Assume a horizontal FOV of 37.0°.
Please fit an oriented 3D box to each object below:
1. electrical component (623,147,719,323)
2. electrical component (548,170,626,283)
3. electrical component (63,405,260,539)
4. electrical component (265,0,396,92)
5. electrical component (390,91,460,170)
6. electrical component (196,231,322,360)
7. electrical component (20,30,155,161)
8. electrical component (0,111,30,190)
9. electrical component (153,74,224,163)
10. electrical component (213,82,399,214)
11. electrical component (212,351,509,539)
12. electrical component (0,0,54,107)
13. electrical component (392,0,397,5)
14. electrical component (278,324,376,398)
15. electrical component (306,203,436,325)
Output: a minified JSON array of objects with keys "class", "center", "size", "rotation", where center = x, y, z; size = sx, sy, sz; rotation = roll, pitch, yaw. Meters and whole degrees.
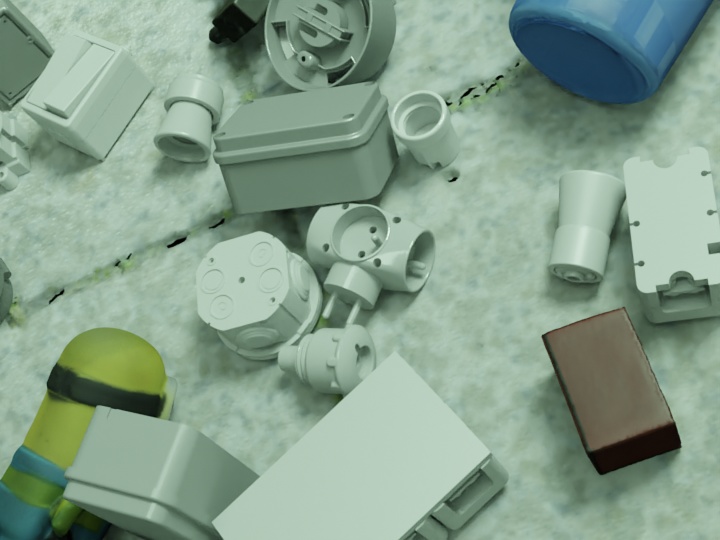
[{"class":"electrical component","center":[0.191,-0.019,0.646],"size":[0.050,0.055,0.089],"rotation":[-8,63,18]},{"class":"electrical component","center":[0.142,-0.025,0.679],"size":[0.044,0.044,0.065],"rotation":[8,74,25]},{"class":"electrical component","center":[-0.119,0.134,0.663],"size":[0.078,0.113,0.057],"rotation":[8,66,25]},{"class":"electrical component","center":[-0.023,-0.180,0.791],"size":[0.099,0.064,0.099],"rotation":[4,98,25]},{"class":"electrical component","center":[0.047,-0.096,0.748],"size":[0.040,0.046,0.040],"rotation":[-9,63,18]},{"class":"electrical component","center":[-0.070,0.017,0.737],"size":[0.080,0.051,0.080],"rotation":[-9,63,18]},{"class":"electrical component","center":[-0.218,-0.149,0.871],"size":[0.062,0.061,0.096],"rotation":[25,77,30]},{"class":"electrical component","center":[-0.306,-0.106,0.889],"size":[0.048,0.055,0.066],"rotation":[-21,60,12]},{"class":"electrical component","center":[-0.131,-0.117,0.831],"size":[0.045,0.045,0.055],"rotation":[1,66,22]},{"class":"electrical component","center":[-0.037,-0.086,0.751],"size":[0.113,0.057,0.078],"rotation":[-5,29,20]},{"class":"electrical component","center":[0.003,0.138,0.642],"size":[0.150,0.061,0.089],"rotation":[-43,58,-2]},{"class":"electrical component","center":[-0.313,-0.198,0.912],"size":[0.062,0.096,0.061],"rotation":[-39,57,0]},{"class":"electrical component","center":[0.007,-0.249,0.841],"size":[0.064,0.042,0.081],"rotation":[-40,58,-3]},{"class":"electrical component","center":[-0.024,0.059,0.703],"size":[0.062,0.048,0.048],"rotation":[0,66,30]},{"class":"electrical component","center":[0.000,0.000,0.721],"size":[0.077,0.044,0.079],"rotation":[16,72,27]}]
